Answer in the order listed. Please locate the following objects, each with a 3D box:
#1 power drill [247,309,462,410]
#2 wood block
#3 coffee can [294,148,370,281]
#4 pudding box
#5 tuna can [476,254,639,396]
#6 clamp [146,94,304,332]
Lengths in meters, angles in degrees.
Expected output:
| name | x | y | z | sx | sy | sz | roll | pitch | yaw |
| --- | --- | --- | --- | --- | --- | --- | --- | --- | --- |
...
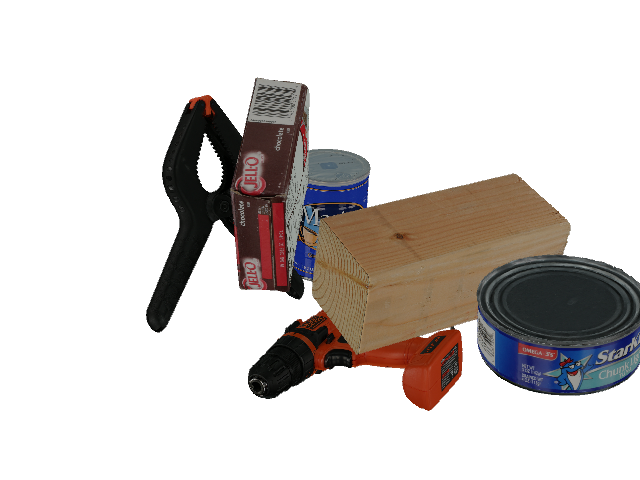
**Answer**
| name | x | y | z | sx | sy | sz | roll | pitch | yaw |
| --- | --- | --- | --- | --- | --- | --- | --- | --- | --- |
| power drill | 0.039 | 0.124 | 1.103 | 0.188 | 0.057 | 0.184 | 8 | 24 | 28 |
| wood block | 0.106 | 0.017 | 0.952 | 0.205 | 0.090 | 0.091 | -13 | 41 | -24 |
| coffee can | 0.008 | -0.032 | 1.348 | 0.103 | 0.140 | 0.103 | 2 | 27 | -1 |
| pudding box | -0.031 | -0.036 | 0.697 | 0.039 | 0.113 | 0.090 | 6 | -43 | 5 |
| tuna can | 0.123 | 0.043 | 0.550 | 0.086 | 0.034 | 0.086 | -3 | 28 | 2 |
| clamp | -0.088 | -0.027 | 0.982 | 0.164 | 0.210 | 0.036 | -3 | 2 | -36 |
